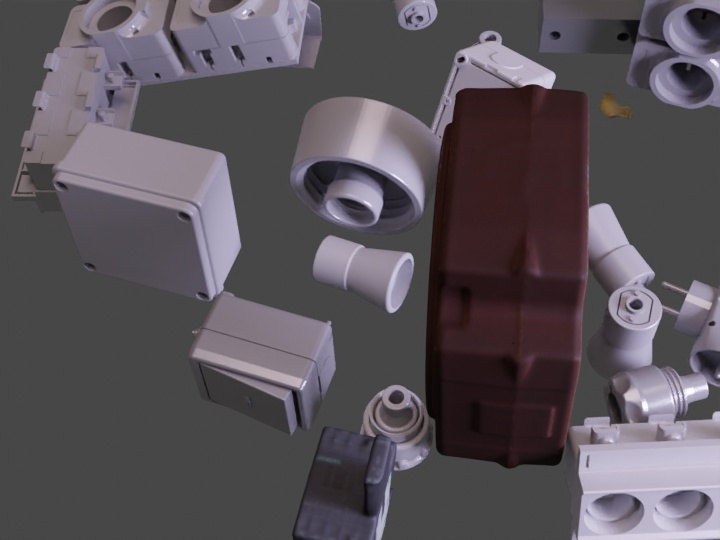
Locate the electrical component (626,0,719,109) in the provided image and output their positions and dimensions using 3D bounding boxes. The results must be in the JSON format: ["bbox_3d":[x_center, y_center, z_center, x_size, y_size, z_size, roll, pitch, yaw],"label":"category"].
[{"bbox_3d":[0.310,-0.172,0.830,0.186,0.105,0.060,16,58,13],"label":"electrical component"}]

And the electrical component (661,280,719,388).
[{"bbox_3d":[0.239,0.031,0.731,0.079,0.043,0.077,23,59,17],"label":"electrical component"}]

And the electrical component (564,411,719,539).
[{"bbox_3d":[0.189,0.126,0.654,0.121,0.078,0.063,-3,34,0],"label":"electrical component"}]

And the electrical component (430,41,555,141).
[{"bbox_3d":[0.098,-0.117,0.816,0.062,0.096,0.061,33,35,22],"label":"electrical component"}]

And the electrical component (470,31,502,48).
[{"bbox_3d":[0.101,-0.162,0.856,0.048,0.062,0.048,-1,56,1],"label":"electrical component"}]

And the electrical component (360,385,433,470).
[{"bbox_3d":[0.023,0.095,0.683,0.048,0.062,0.048,-1,56,1],"label":"electrical component"}]

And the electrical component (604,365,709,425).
[{"bbox_3d":[0.194,0.082,0.698,0.062,0.043,0.043,-13,56,-8],"label":"electrical component"}]

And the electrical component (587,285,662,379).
[{"bbox_3d":[0.177,0.040,0.713,0.044,0.065,0.044,-1,56,1],"label":"electrical component"}]

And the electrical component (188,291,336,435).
[{"bbox_3d":[-0.071,0.062,0.710,0.096,0.061,0.061,15,58,12],"label":"electrical component"}]

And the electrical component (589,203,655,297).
[{"bbox_3d":[0.177,-0.009,0.763,0.044,0.044,0.065,-25,63,-15],"label":"electrical component"}]

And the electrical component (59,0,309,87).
[{"bbox_3d":[-0.141,-0.214,0.877,0.186,0.060,0.105,-5,54,15],"label":"electrical component"}]

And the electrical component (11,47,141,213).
[{"bbox_3d":[-0.221,-0.111,0.833,0.079,0.063,0.121,1,56,3],"label":"electrical component"}]

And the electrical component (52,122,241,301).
[{"bbox_3d":[-0.146,-0.040,0.755,0.109,0.108,0.056,14,55,11],"label":"electrical component"}]

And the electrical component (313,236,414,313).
[{"bbox_3d":[0.000,0.000,0.763,0.065,0.044,0.044,18,58,20],"label":"electrical component"}]

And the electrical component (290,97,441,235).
[{"bbox_3d":[0.002,-0.066,0.771,0.108,0.108,0.060,13,63,11],"label":"electrical component"}]

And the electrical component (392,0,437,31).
[{"bbox_3d":[0.043,-0.239,0.926,0.044,0.044,0.065,-10,60,-4],"label":"electrical component"}]
